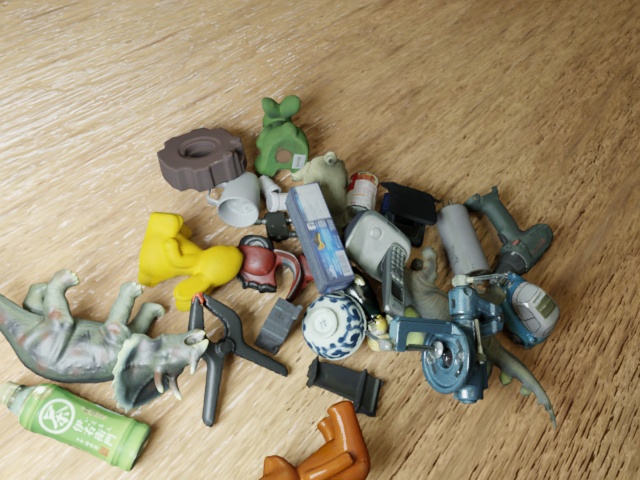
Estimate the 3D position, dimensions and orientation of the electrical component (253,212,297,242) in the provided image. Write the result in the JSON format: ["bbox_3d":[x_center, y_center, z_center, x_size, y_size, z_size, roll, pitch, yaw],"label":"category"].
[{"bbox_3d":[-0.089,-0.026,1.100,0.094,0.021,0.063,-2,59,-19],"label":"electrical component"}]

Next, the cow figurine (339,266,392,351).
[{"bbox_3d":[0.085,0.124,1.008,0.068,0.098,0.167,-25,64,-31],"label":"cow figurine"}]

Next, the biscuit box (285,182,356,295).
[{"bbox_3d":[-0.002,-0.003,0.982,0.059,0.062,0.203,-13,70,-20],"label":"biscuit box"}]

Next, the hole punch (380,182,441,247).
[{"bbox_3d":[0.188,-0.055,1.175,0.142,0.092,0.116,14,42,-4],"label":"hole punch"}]

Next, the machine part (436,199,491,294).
[{"bbox_3d":[0.308,0.010,1.168,0.079,0.079,0.243,-1,59,-18],"label":"machine part"}]

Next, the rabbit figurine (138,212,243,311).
[{"bbox_3d":[-0.226,0.039,0.949,0.173,0.121,0.162,11,63,-6],"label":"rabbit figurine"}]

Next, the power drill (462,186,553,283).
[{"bbox_3d":[0.410,-0.016,1.217,0.232,0.086,0.207,-25,63,-29],"label":"power drill"}]

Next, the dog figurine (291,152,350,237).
[{"bbox_3d":[0.024,-0.057,1.071,0.121,0.172,0.191,-12,54,-11],"label":"dog figurine"}]

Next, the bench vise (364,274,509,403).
[{"bbox_3d":[0.205,0.158,0.902,0.240,0.129,0.223,9,85,-26],"label":"bench vise"}]

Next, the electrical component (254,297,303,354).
[{"bbox_3d":[-0.070,0.143,0.935,0.048,0.119,0.075,28,56,1],"label":"electrical component"}]

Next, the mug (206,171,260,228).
[{"bbox_3d":[-0.170,-0.091,1.089,0.110,0.080,0.107,9,44,-3],"label":"mug"}]

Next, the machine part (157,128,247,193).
[{"bbox_3d":[-0.240,-0.167,1.088,0.179,0.056,0.179,-4,40,3],"label":"machine part"}]

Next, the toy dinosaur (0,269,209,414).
[{"bbox_3d":[-0.376,0.157,0.837,0.405,0.131,0.192,7,55,-6],"label":"toy dinosaur"}]

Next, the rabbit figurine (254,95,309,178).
[{"bbox_3d":[-0.095,-0.239,1.178,0.121,0.158,0.170,-9,45,-11],"label":"rabbit figurine"}]

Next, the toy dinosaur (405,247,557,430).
[{"bbox_3d":[0.267,0.166,1.040,0.472,0.105,0.198,33,61,16],"label":"toy dinosaur"}]

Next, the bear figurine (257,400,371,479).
[{"bbox_3d":[-0.028,0.343,0.819,0.196,0.120,0.132,-12,58,-18],"label":"bear figurine"}]

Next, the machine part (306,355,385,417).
[{"bbox_3d":[0.043,0.255,0.946,0.139,0.039,0.084,24,59,-3],"label":"machine part"}]

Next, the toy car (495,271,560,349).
[{"bbox_3d":[0.425,0.138,1.082,0.109,0.103,0.161,-40,98,-24],"label":"toy car"}]

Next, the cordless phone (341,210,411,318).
[{"bbox_3d":[0.103,0.049,0.983,0.146,0.089,0.184,37,38,-31],"label":"cordless phone"}]

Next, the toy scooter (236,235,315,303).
[{"bbox_3d":[-0.082,0.070,1.007,0.184,0.075,0.135,13,72,-2],"label":"toy scooter"}]
